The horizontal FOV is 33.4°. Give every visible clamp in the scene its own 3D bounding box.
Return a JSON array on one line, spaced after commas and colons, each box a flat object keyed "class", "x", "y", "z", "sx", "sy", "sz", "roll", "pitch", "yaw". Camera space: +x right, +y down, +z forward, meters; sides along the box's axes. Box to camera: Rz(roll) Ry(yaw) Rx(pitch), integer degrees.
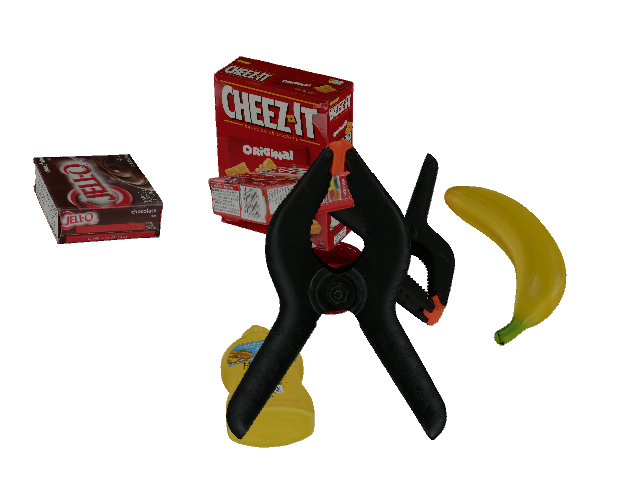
[{"class": "clamp", "x": 0.070, "y": -0.005, "z": 1.104, "sx": 0.164, "sy": 0.210, "sz": 0.036, "roll": -5, "pitch": -36, "yaw": -15}, {"class": "clamp", "x": 0.000, "y": 0.033, "z": 0.581, "sx": 0.120, "sy": 0.171, "sz": 0.039, "roll": -9, "pitch": 4, "yaw": -6}]

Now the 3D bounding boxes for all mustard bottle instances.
[{"class": "mustard bottle", "x": -0.066, "y": 0.156, "z": 1.229, "sx": 0.096, "sy": 0.058, "sz": 0.191, "roll": -5, "pitch": 30, "yaw": -7}]

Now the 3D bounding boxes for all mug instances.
[{"class": "mug", "x": 0.020, "y": 0.056, "z": 1.507, "sx": 0.117, "sy": 0.081, "sz": 0.093, "roll": 18, "pitch": 24, "yaw": 27}]

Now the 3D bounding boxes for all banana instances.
[{"class": "banana", "x": 0.149, "y": 0.005, "z": 0.837, "sx": 0.069, "sy": 0.037, "sz": 0.198, "roll": -6, "pitch": 34, "yaw": -2}]

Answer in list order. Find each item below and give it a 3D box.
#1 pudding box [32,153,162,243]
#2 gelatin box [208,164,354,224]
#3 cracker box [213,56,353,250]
[{"class": "pudding box", "x": -0.197, "y": -0.038, "z": 0.935, "sx": 0.089, "sy": 0.039, "sz": 0.114, "roll": -3, "pitch": 26, "yaw": -25}, {"class": "gelatin box", "x": -0.029, "y": -0.035, "z": 0.771, "sx": 0.073, "sy": 0.030, "sz": 0.089, "roll": -12, "pitch": 12, "yaw": -29}, {"class": "cracker box", "x": -0.046, "y": -0.106, "z": 1.333, "sx": 0.164, "sy": 0.214, "sz": 0.072, "roll": 17, "pitch": 37, "yaw": 24}]
